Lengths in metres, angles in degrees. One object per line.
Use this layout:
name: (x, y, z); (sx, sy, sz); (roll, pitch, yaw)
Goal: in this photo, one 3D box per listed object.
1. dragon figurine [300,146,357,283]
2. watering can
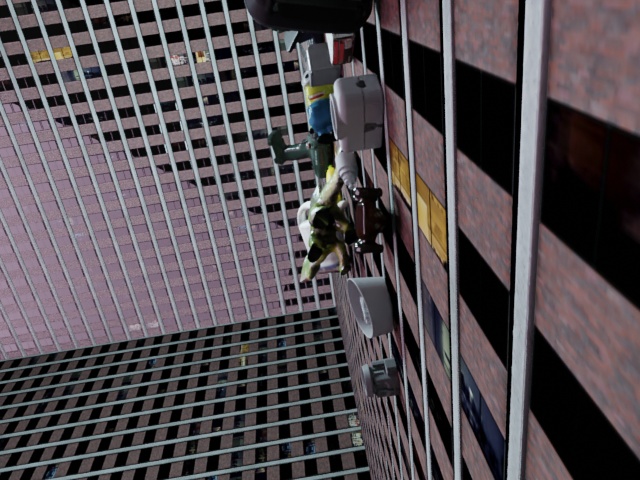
dragon figurine: (0.004, -0.065, 1.282); (0.246, 0.122, 0.404); (-127, 44, -63)
watering can: (0.023, -0.009, 1.475); (0.346, 0.105, 0.223); (-4, 109, 67)
